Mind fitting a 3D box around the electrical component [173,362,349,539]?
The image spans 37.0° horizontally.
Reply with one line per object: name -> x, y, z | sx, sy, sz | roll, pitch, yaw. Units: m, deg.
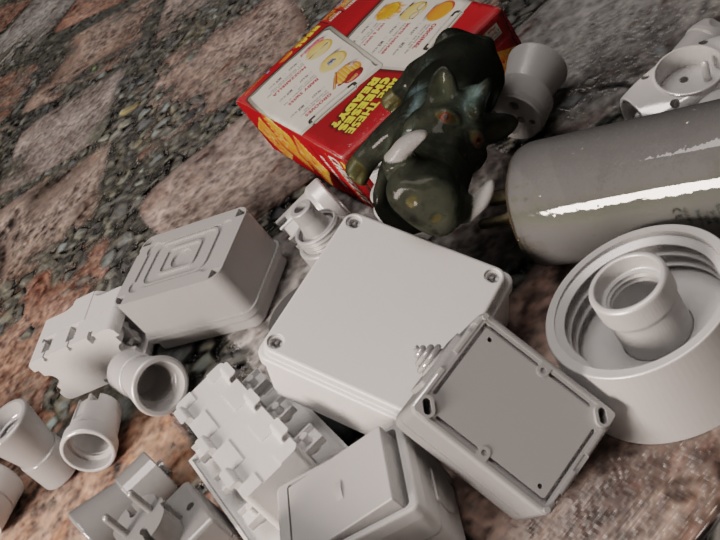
electrical component -> -0.060, 0.107, 0.638 | 0.079, 0.063, 0.121 | -44, 33, -7

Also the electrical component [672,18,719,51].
electrical component -> 0.210, -0.128, 0.680 | 0.061, 0.035, 0.035 | -49, 34, -10

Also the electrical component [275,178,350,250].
electrical component -> -0.036, -0.040, 0.815 | 0.046, 0.040, 0.040 | -43, 32, 4

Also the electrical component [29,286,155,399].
electrical component -> -0.210, 0.055, 0.861 | 0.089, 0.050, 0.055 | -23, 37, 24

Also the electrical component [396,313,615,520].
electrical component -> 0.063, 0.070, 0.528 | 0.061, 0.096, 0.061 | -51, -4, -18

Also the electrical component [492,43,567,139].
electrical component -> 0.117, -0.126, 0.761 | 0.045, 0.045, 0.055 | -4, 47, 42

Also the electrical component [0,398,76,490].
electrical component -> -0.237, 0.130, 0.783 | 0.044, 0.065, 0.044 | -27, 34, 20

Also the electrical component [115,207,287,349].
electrical component -> -0.120, 0.008, 0.822 | 0.113, 0.057, 0.078 | -15, 40, 33

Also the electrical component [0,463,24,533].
electrical component -> -0.320, 0.187, 0.809 | 0.138, 0.052, 0.073 | -13, 41, 35

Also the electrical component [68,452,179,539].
electrical component -> -0.150, 0.150, 0.696 | 0.065, 0.044, 0.044 | -44, 33, -16

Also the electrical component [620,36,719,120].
electrical component -> 0.207, -0.093, 0.632 | 0.077, 0.044, 0.079 | -31, 45, 2

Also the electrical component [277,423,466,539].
electrical component -> -0.002, 0.131, 0.553 | 0.096, 0.061, 0.061 | -30, 34, 14

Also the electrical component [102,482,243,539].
electrical component -> -0.116, 0.156, 0.622 | 0.066, 0.076, 0.047 | -45, 33, -8

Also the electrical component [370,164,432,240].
electrical component -> 0.028, -0.050, 0.742 | 0.043, 0.062, 0.043 | -26, 35, 20

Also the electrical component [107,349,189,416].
electrical component -> -0.159, 0.080, 0.791 | 0.044, 0.044, 0.065 | -52, 30, -18

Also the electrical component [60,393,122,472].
electrical component -> -0.194, 0.117, 0.782 | 0.040, 0.040, 0.046 | -29, 28, 16

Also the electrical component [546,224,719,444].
electrical component -> 0.145, 0.025, 0.536 | 0.108, 0.060, 0.108 | -26, 35, 20

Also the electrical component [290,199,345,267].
electrical component -> -0.025, -0.023, 0.761 | 0.043, 0.062, 0.043 | -26, 35, 20

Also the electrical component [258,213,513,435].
electrical component -> 0.017, 0.036, 0.615 | 0.109, 0.056, 0.108 | 22, 62, 20
